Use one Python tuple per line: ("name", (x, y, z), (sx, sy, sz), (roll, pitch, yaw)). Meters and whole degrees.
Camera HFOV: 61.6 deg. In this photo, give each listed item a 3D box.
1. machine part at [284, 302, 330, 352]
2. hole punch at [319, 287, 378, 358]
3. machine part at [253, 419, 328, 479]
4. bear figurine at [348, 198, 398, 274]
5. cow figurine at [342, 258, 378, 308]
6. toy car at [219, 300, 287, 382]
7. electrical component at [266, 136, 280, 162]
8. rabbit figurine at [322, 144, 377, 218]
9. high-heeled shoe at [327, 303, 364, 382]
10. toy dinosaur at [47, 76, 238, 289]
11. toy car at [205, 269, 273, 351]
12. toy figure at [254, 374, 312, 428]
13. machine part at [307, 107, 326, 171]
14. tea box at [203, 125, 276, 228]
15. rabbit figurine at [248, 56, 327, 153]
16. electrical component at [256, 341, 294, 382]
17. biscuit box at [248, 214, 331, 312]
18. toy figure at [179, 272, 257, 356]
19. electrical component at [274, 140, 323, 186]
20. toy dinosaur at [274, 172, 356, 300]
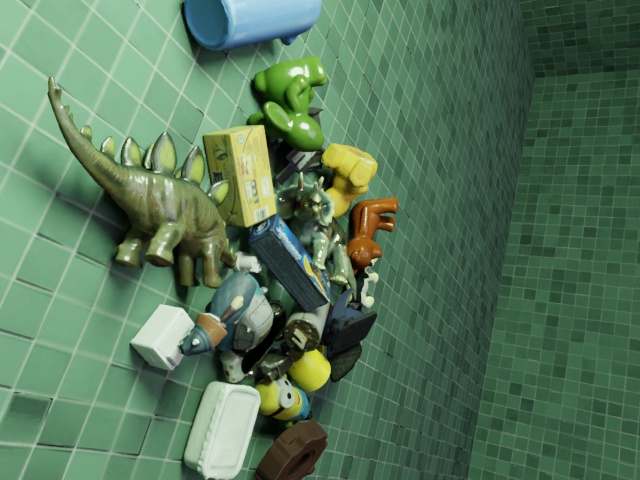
("machine part", (-0.025, 0.165, 1.140), (0.243, 0.079, 0.079), (-69, 155, -71))
("hole punch", (0.048, 0.180, 1.189), (0.116, 0.092, 0.142), (-20, 149, -36))
("machine part", (-0.057, 0.463, 1.139), (0.179, 0.056, 0.179), (-34, 144, -30))
("bear figurine", (0.129, -0.007, 1.350), (0.120, 0.132, 0.196), (91, 3, -52))
("cow figurine", (0.103, 0.091, 1.408), (0.098, 0.068, 0.167), (28, 69, -50))
("toy car", (-0.124, 0.195, 1.057), (0.202, 0.056, 0.073), (-48, 139, -49))
("electrical component", (-0.113, -0.181, 1.057), (0.094, 0.021, 0.063), (-57, 139, -39))
("rabbit figurine", (0.052, -0.131, 1.260), (0.173, 0.122, 0.162), (-64, 172, 16))
("high-heeled shoe", (0.059, 0.261, 1.322), (0.145, 0.086, 0.249), (107, 9, -51))
("toy dinosaur", (-0.235, -0.050, 0.806), (0.470, 0.105, 0.198), (46, 48, -62))
("toy car", (-0.138, 0.141, 0.947), (0.109, 0.103, 0.161), (-45, 158, -48))
("toy figure", (-0.077, 0.344, 1.130), (0.089, 0.082, 0.180), (-40, 145, -5))
("machine part", (-0.018, -0.224, 1.194), (0.084, 0.039, 0.138), (-17, 110, -52))
("tea box", (-0.143, -0.116, 0.973), (0.098, 0.068, 0.169), (-30, 117, -54))
("rabbit figurine", (-0.050, -0.249, 1.027), (0.159, 0.121, 0.170), (-15, 85, -33))
("electrical component", (-0.090, 0.246, 1.097), (0.102, 0.078, 0.045), (-34, 118, -51))
("biscuit box", (-0.055, 0.047, 1.042), (0.202, 0.063, 0.059), (54, 24, -28))
("toy figure", (-0.158, 0.120, 0.836), (0.154, 0.058, 0.064), (-55, 178, -23))
("electrical component", (-0.056, -0.171, 1.120), (0.119, 0.048, 0.074), (-49, 140, 0))
("toy dinosaur", (0.004, -0.001, 1.193), (0.404, 0.131, 0.192), (45, 52, -61))
